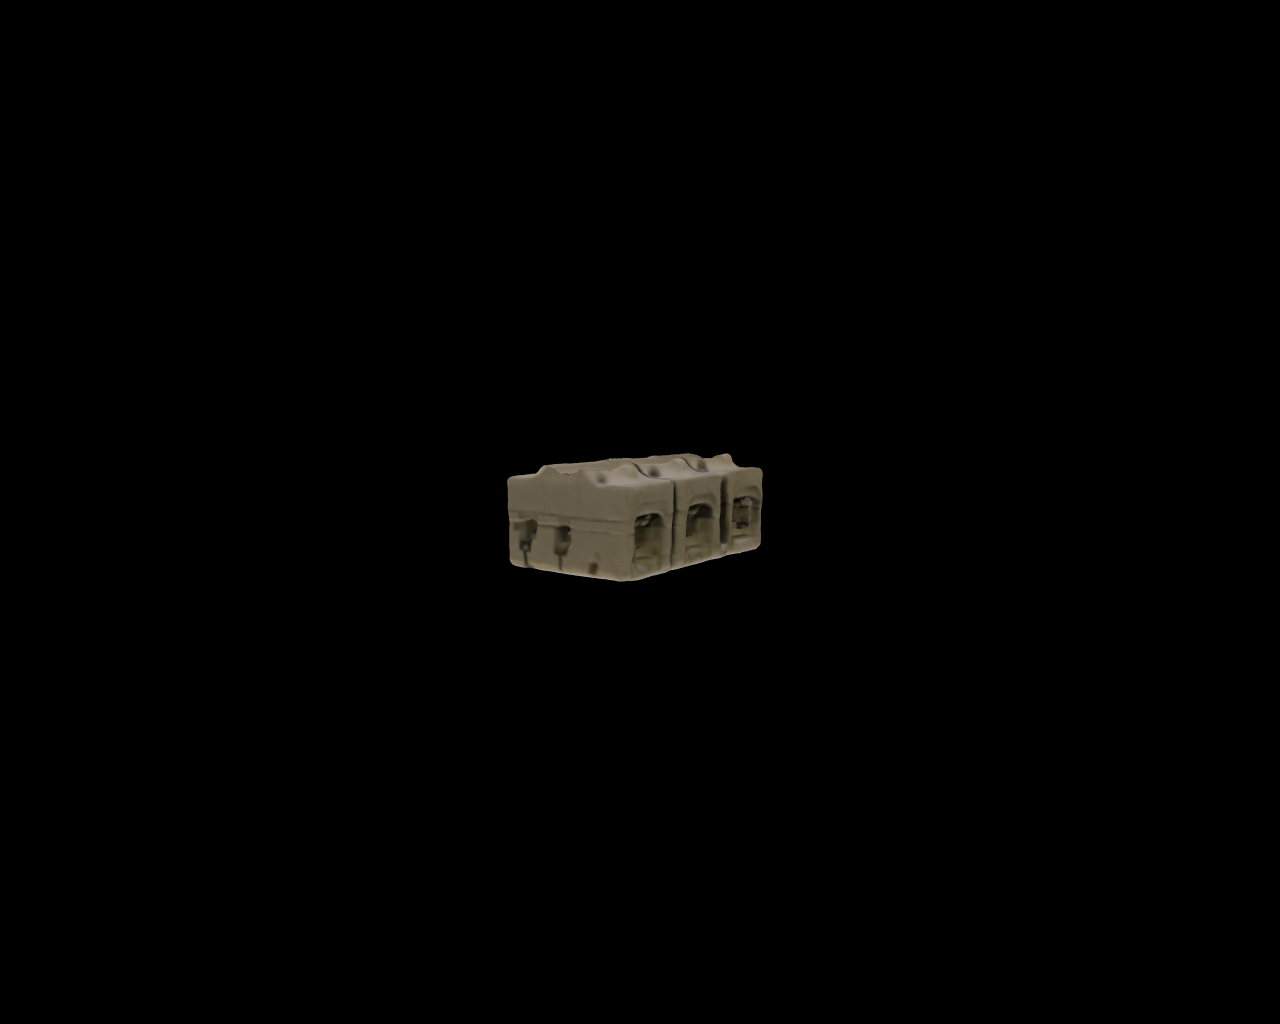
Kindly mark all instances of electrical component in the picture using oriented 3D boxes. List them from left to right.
[{"bbox_3d":[0.001,-0.003,0.650,0.089,0.061,0.150,5,9,35],"label":"electrical component"}]
